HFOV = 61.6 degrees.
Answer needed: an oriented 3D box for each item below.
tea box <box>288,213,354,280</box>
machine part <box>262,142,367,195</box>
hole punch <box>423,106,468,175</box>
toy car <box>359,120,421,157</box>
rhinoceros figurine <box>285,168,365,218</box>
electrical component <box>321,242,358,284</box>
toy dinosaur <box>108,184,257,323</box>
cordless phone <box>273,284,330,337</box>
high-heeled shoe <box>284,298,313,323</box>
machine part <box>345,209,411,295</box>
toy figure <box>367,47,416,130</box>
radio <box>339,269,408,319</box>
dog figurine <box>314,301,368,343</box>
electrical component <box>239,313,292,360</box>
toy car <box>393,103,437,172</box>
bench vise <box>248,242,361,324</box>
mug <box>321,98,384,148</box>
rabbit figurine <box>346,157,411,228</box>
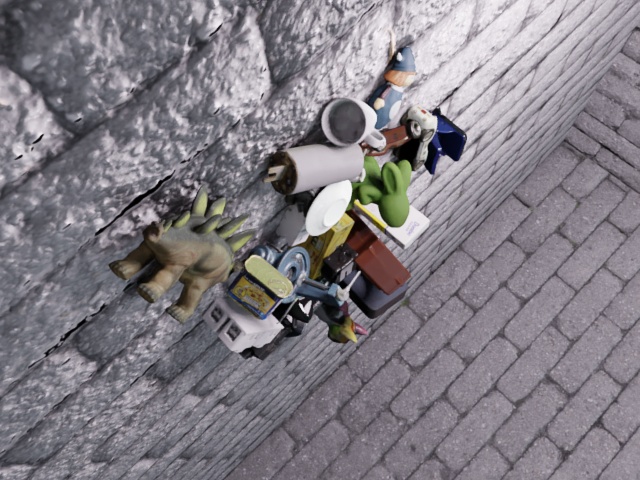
[{"bbox_3d":[-0.002,-0.004,1.203,0.068,0.098,0.169,-30,157,-39],"label":"tea box"},{"bbox_3d":[-0.004,-0.130,0.943,0.243,0.079,0.079,-20,148,-43],"label":"machine part"},{"bbox_3d":[0.281,-0.236,1.311,0.092,0.116,0.142,-35,155,-13],"label":"hole punch"},{"bbox_3d":[0.128,-0.200,1.092,0.089,0.053,0.202,-3,-162,41],"label":"toy car"},{"bbox_3d":[0.013,-0.112,1.067,0.190,0.073,0.112,-23,141,-46],"label":"rhinoceros figurine"},{"bbox_3d":[0.041,0.065,1.212,0.075,0.048,0.119,-36,157,-24],"label":"electrical component"},{"bbox_3d":[-0.191,0.029,0.854,0.198,0.105,0.471,-47,173,-11],"label":"toy dinosaur"},{"bbox_3d":[-0.048,0.176,1.458,0.184,0.088,0.147,-42,-171,-31],"label":"cordless phone"},{"bbox_3d":[-0.020,0.131,1.370,0.248,0.145,0.086,-13,143,-56],"label":"high-heeled shoe"},{"bbox_3d":[0.119,0.029,1.324,0.087,0.201,0.201,-43,117,5],"label":"machine part"},{"bbox_3d":[0.135,-0.281,0.999,0.154,0.058,0.064,-59,-163,28],"label":"toy figure"},{"bbox_3d":[0.116,0.095,1.464,0.131,0.230,0.073,-36,157,-19],"label":"radio"},{"bbox_3d":[0.055,0.193,1.550,0.191,0.219,0.108,-55,163,26],"label":"dog figurine"},{"bbox_3d":[-0.154,0.229,1.328,0.134,0.115,0.058,-45,159,-10],"label":"electrical component"},{"bbox_3d":[0.221,-0.232,1.251,0.056,0.074,0.201,-40,160,-18],"label":"toy car"},{"bbox_3d":[-0.039,0.093,1.123,0.129,0.241,0.223,-57,145,-25],"label":"bench vise"},{"bbox_3d":[0.069,-0.204,0.943,0.080,0.110,0.107,-61,170,26],"label":"mug"},{"bbox_3d":[0.137,-0.108,1.172,0.121,0.170,0.159,-22,150,-52],"label":"rabbit figurine"}]
